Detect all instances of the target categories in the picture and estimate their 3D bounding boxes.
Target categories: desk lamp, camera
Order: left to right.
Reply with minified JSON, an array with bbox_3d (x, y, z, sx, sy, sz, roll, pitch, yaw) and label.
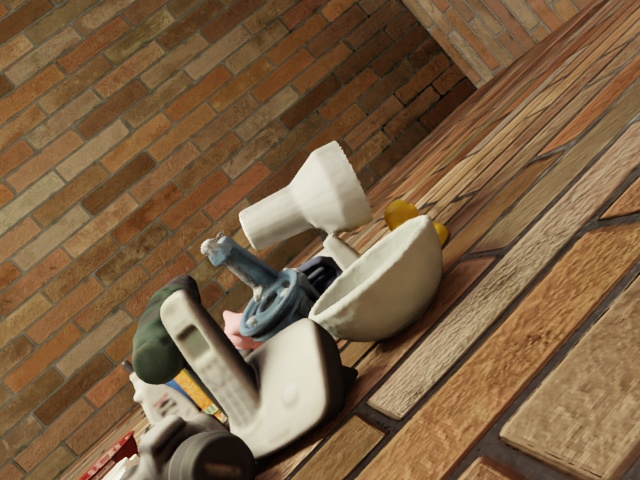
[{"bbox_3d":[-0.127,0.221,0.529,0.143,0.101,0.136,-45,4,-35],"label":"camera"},{"bbox_3d":[0.007,0.003,0.780,0.203,0.213,0.118,-42,4,1],"label":"desk lamp"}]

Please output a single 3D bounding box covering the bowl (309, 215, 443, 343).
[{"bbox_3d":[0.071,0.054,0.601,0.167,0.075,0.167,-42,4,4],"label":"bowl"}]

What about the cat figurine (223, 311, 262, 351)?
[{"bbox_3d":[-0.121,0.162,1.043,0.067,0.118,0.128,-39,5,37],"label":"cat figurine"}]

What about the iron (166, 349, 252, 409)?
[{"bbox_3d":[-0.241,0.241,1.195,0.118,0.141,0.259,-40,4,23],"label":"iron"}]

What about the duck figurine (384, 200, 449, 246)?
[{"bbox_3d":[0.121,-0.014,0.780,0.077,0.086,0.105,-40,4,34],"label":"duck figurine"}]

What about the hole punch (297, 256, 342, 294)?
[{"bbox_3d":[-0.004,0.075,1.029,0.108,0.091,0.101,-41,4,20],"label":"hole punch"}]

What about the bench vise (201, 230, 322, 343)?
[{"bbox_3d":[-0.088,0.076,0.877,0.121,0.220,0.207,-42,4,1],"label":"bench vise"}]

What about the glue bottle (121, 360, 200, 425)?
[{"bbox_3d":[-0.300,0.286,1.043,0.078,0.173,0.037,-45,5,-34],"label":"glue bottle"}]

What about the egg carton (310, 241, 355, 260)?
[{"bbox_3d":[0.010,0.064,1.180,0.150,0.069,0.107,-39,5,39],"label":"egg carton"}]

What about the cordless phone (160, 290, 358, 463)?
[{"bbox_3d":[-0.069,0.110,0.550,0.147,0.185,0.094,-40,4,30],"label":"cordless phone"}]

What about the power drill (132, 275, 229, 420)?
[{"bbox_3d":[-0.137,0.143,0.702,0.075,0.208,0.229,-42,4,6],"label":"power drill"}]
